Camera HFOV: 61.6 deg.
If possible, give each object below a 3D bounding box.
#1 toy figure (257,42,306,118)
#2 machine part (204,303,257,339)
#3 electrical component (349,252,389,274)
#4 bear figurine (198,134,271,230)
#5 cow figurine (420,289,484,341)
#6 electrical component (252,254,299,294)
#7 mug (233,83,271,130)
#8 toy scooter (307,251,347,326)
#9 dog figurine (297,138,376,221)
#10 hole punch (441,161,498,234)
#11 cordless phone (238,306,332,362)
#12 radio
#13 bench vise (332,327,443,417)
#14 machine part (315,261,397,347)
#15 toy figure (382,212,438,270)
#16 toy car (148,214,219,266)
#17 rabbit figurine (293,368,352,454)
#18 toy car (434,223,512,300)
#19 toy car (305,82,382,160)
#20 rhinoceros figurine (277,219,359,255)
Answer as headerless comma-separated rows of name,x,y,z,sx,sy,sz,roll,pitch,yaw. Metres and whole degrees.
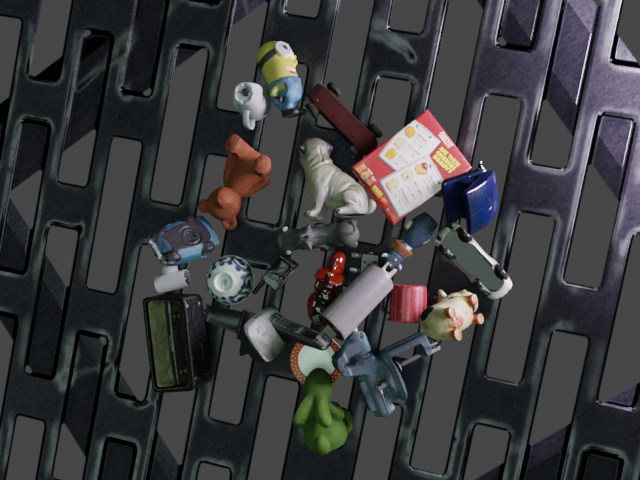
toy figure,-0.091,-0.372,1.249,0.089,0.082,0.180,-13,92,6
machine part,-0.216,0.193,1.296,0.139,0.039,0.084,19,99,5
electrical component,0.116,0.059,1.259,0.094,0.021,0.063,7,91,7
bear figurine,-0.202,-0.127,1.245,0.120,0.132,0.196,39,89,7
cow figurine,0.282,0.159,1.166,0.127,0.195,0.085,-13,95,42
electrical component,-0.106,0.090,1.261,0.048,0.075,0.119,38,91,6
mug,-0.167,-0.315,1.245,0.081,0.107,0.109,12,91,8
toy scooter,0.015,0.115,1.216,0.075,0.135,0.183,18,94,6
dog figurine,0.037,-0.145,1.220,0.172,0.121,0.190,-1,85,-1
hole punch,0.338,-0.086,1.164,0.116,0.092,0.142,-21,117,-8
cordless phone,-0.078,0.230,1.214,0.184,0.146,0.088,16,111,20
radio,-0.339,0.242,1.277,0.131,0.073,0.229,-6,92,26
bench vise,0.155,0.266,1.214,0.241,0.129,0.223,-23,79,-11
machine part,0.079,0.134,1.174,0.243,0.079,0.079,-43,86,-19
toy figure,0.203,0.005,1.230,0.064,0.058,0.154,46,101,12
toy car,-0.328,0.016,1.268,0.109,0.161,0.103,52,139,12
rabbit figurine,-0.008,0.381,1.214,0.121,0.159,0.170,-8,93,17
toy car,0.346,0.049,1.215,0.073,0.056,0.202,-45,85,12
toy car,0.053,-0.276,1.245,0.202,0.053,0.089,44,90,1
rhinoceros figurine,-0.003,-0.004,1.227,0.190,0.112,0.073,-6,94,15
